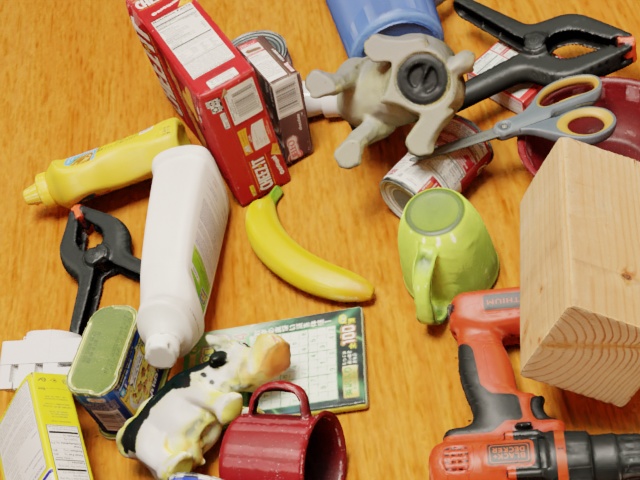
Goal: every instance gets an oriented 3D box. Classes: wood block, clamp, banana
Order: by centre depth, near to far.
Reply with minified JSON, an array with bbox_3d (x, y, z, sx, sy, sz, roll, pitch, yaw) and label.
[{"bbox_3d":[0.224,0.020,0.884,0.090,0.090,0.206,18,43,-6],"label":"wood block"},{"bbox_3d":[-0.024,0.009,1.072,0.069,0.037,0.198,-34,50,-10],"label":"banana"},{"bbox_3d":[0.218,-0.187,1.111,0.210,0.036,0.164,8,60,25],"label":"clamp"},{"bbox_3d":[-0.235,0.033,1.123,0.120,0.039,0.172,-33,50,-14],"label":"clamp"}]

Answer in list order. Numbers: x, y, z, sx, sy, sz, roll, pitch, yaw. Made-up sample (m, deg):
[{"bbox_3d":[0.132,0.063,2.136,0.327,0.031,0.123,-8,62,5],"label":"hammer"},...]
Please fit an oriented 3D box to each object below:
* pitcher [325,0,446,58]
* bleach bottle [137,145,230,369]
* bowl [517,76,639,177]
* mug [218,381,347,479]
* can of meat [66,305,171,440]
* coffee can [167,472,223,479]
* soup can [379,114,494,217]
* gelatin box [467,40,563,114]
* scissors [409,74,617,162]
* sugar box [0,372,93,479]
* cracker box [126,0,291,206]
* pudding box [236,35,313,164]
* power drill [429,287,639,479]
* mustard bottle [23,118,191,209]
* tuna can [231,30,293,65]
[{"bbox_3d":[0.074,-0.298,1.237,0.149,0.144,0.243,-37,47,27],"label":"pitcher"},{"bbox_3d":[-0.138,0.019,1.031,0.068,0.102,0.250,-11,37,12],"label":"bleach bottle"},{"bbox_3d":[0.274,-0.085,1.035,0.162,0.055,0.162,-9,48,10],"label":"bowl"},{"bbox_3d":[-0.033,0.176,0.894,0.082,0.117,0.093,-1,8,24],"label":"mug"},{"bbox_3d":[-0.188,0.123,1.002,0.057,0.084,0.102,0,52,18],"label":"can of meat"},{"bbox_3d":[-0.100,0.270,0.840,0.103,0.103,0.140,6,54,23],"label":"coffee can"},{"bbox_3d":[0.116,-0.069,1.068,0.069,0.068,0.102,31,67,35],"label":"soup can"},{"bbox_3d":[0.213,-0.179,1.152,0.073,0.030,0.089,-42,52,-15],"label":"gelatin box"},{"bbox_3d":[0.194,-0.098,1.020,0.201,0.016,0.096,-30,50,-10],"label":"scissors"},{"bbox_3d":[-0.241,0.212,0.944,0.093,0.048,0.176,-55,44,29],"label":"sugar box"},{"bbox_3d":[-0.123,-0.164,1.162,0.072,0.164,0.214,-30,49,-10],"label":"cracker box"},{"bbox_3d":[-0.049,-0.153,1.161,0.039,0.113,0.090,-25,47,-16],"label":"pudding box"},{"bbox_3d":[0.180,0.127,0.894,0.184,0.057,0.187,-5,50,9],"label":"power drill"},{"bbox_3d":[-0.239,-0.079,1.188,0.191,0.058,0.096,-19,13,4],"label":"mustard bottle"},{"bbox_3d":[-0.076,-0.209,1.269,0.086,0.033,0.086,-9,50,11],"label":"tuna can"}]
